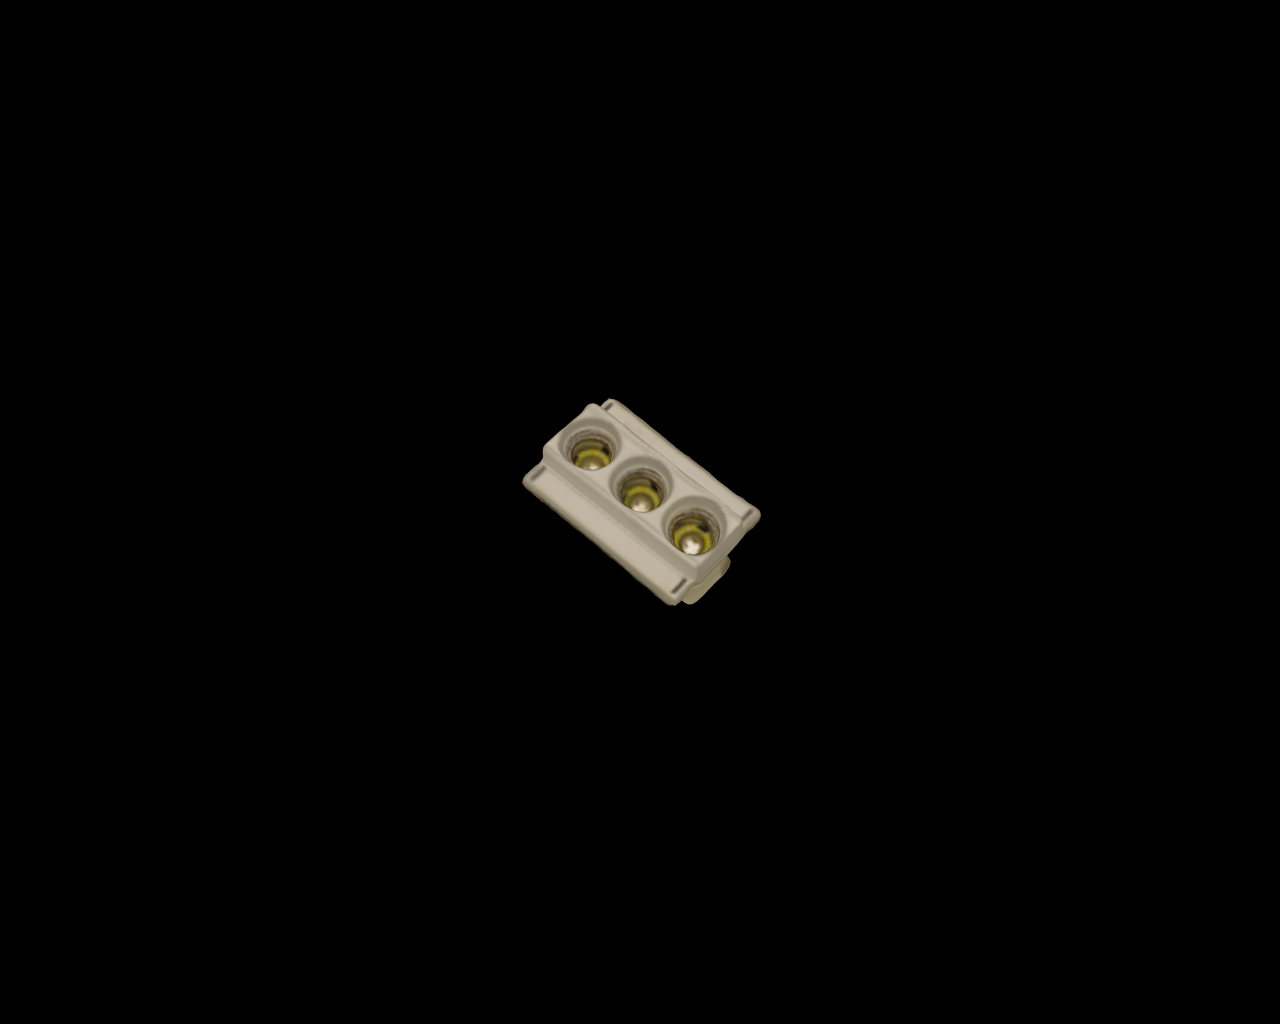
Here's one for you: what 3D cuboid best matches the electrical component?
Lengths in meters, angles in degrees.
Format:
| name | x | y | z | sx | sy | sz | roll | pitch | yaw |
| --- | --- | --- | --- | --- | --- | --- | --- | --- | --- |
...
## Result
| name | x | y | z | sx | sy | sz | roll | pitch | yaw |
| --- | --- | --- | --- | --- | --- | --- | --- | --- | --- |
| electrical component | 0.001 | -0.003 | 0.650 | 0.121 | 0.079 | 0.063 | 38 | -21 | 18 |
